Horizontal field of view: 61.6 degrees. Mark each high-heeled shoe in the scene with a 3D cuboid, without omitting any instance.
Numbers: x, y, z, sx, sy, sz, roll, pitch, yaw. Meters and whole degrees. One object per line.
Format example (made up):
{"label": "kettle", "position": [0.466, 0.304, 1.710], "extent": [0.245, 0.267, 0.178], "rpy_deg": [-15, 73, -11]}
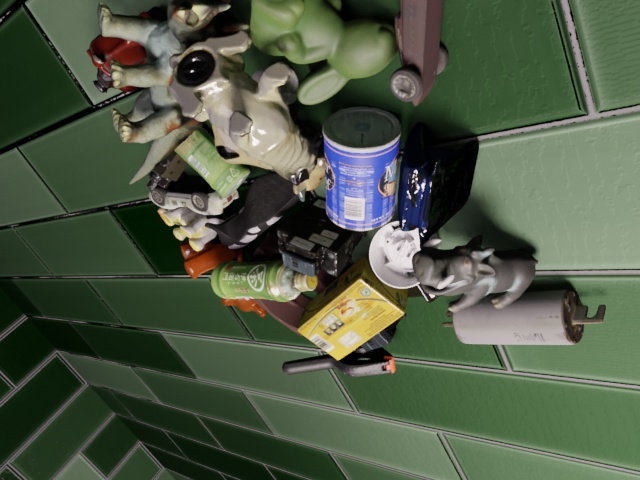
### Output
{"label": "high-heeled shoe", "position": [-0.092, -0.045, 0.969], "extent": [0.249, 0.145, 0.086], "rpy_deg": [-20, 72, 25]}

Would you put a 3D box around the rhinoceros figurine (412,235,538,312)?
{"label": "rhinoceros figurine", "position": [0.204, 0.044, 0.712], "extent": [0.190, 0.073, 0.112], "rpy_deg": [3, 152, -24]}

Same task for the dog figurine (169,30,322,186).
{"label": "dog figurine", "position": [-0.092, -0.155, 0.690], "extent": [0.172, 0.121, 0.190], "rpy_deg": [44, 176, 20]}

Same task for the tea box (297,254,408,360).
{"label": "tea box", "position": [0.052, 0.114, 0.885], "extent": [0.098, 0.068, 0.169], "rpy_deg": [39, 124, -14]}

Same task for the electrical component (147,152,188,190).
{"label": "electrical component", "position": [-0.279, -0.140, 0.988], "extent": [0.045, 0.078, 0.102], "rpy_deg": [35, 100, 11]}

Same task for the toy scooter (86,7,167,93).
{"label": "toy scooter", "position": [-0.312, -0.283, 0.843], "extent": [0.075, 0.135, 0.184], "rpy_deg": [47, 143, -10]}

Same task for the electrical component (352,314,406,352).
{"label": "electrical component", "position": [0.095, 0.167, 0.963], "extent": [0.047, 0.119, 0.075], "rpy_deg": [45, 140, -7]}

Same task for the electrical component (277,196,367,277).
{"label": "electrical component", "position": [-0.002, -0.003, 0.863], "extent": [0.115, 0.134, 0.058], "rpy_deg": [21, 139, 25]}

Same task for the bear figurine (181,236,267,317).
{"label": "bear figurine", "position": [-0.194, 0.082, 1.121], "extent": [0.120, 0.132, 0.195], "rpy_deg": [-126, 18, -57]}

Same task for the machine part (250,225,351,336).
{"label": "machine part", "position": [-0.041, 0.084, 1.022], "extent": [0.201, 0.087, 0.201], "rpy_deg": [36, 142, 3]}

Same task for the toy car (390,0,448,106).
{"label": "toy car", "position": [0.105, -0.243, 0.574], "extent": [0.053, 0.089, 0.201], "rpy_deg": [18, 139, 23]}

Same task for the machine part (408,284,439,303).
{"label": "machine part", "position": [0.147, 0.074, 0.895], "extent": [0.139, 0.039, 0.084], "rpy_deg": [-16, 122, 45]}

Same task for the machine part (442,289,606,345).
{"label": "machine part", "position": [0.286, 0.115, 0.786], "extent": [0.243, 0.079, 0.079], "rpy_deg": [-9, 121, 45]}

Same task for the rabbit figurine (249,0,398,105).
{"label": "rabbit figurine", "position": [0.005, -0.237, 0.645], "extent": [0.170, 0.121, 0.159], "rpy_deg": [23, 144, -2]}

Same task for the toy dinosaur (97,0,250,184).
{"label": "toy dinosaur", "position": [-0.211, -0.226, 0.792], "extent": [0.404, 0.192, 0.131], "rpy_deg": [119, 137, -60]}

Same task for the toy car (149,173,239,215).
{"label": "toy car", "position": [-0.245, -0.089, 1.028], "extent": [0.202, 0.073, 0.056], "rpy_deg": [8, 132, 34]}

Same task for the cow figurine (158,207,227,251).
{"label": "cow figurine", "position": [-0.258, -0.049, 1.079], "extent": [0.168, 0.098, 0.068], "rpy_deg": [29, 151, 44]}

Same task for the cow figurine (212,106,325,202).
{"label": "cow figurine", "position": [-0.067, -0.136, 0.816], "extent": [0.195, 0.085, 0.127], "rpy_deg": [12, 127, 12]}

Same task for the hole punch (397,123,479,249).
{"label": "hole punch", "position": [0.135, -0.077, 0.699], "extent": [0.092, 0.116, 0.142], "rpy_deg": [30, 142, 26]}
